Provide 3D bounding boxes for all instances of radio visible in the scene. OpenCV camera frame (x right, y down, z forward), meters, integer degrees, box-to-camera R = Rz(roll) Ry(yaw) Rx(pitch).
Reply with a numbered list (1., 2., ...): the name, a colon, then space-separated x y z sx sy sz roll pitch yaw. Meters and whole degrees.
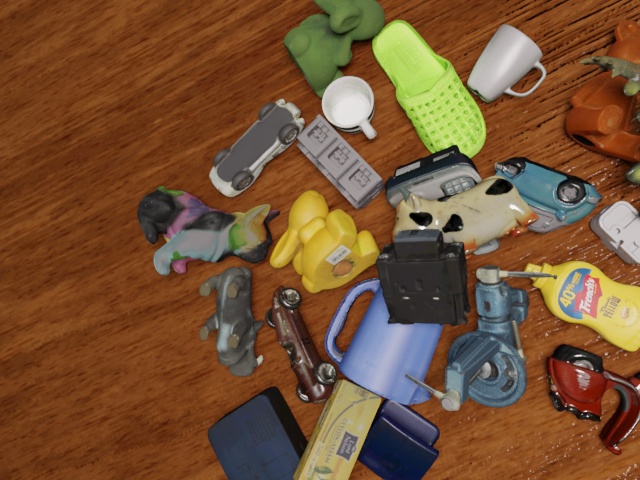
1. radio: -0.082 0.379 0.900 0.131 0.073 0.229 -31 80 8

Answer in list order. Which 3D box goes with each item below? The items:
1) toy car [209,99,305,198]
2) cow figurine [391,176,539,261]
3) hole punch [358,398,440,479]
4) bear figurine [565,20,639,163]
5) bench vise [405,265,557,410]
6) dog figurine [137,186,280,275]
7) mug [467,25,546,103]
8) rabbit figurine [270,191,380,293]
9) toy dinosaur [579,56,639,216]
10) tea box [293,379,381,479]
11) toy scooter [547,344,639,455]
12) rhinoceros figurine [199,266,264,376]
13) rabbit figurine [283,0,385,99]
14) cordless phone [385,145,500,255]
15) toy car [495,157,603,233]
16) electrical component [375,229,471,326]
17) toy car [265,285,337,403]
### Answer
1. toy car: -0.112 -0.163 0.952 0.202 0.056 0.073 -44 73 4
2. cow figurine: 0.194 -0.033 0.777 0.195 0.085 0.127 -23 69 -1
3. hole punch: 0.121 0.332 0.857 0.142 0.092 0.115 31 96 8
4. bear figurine: 0.469 -0.228 0.812 0.120 0.132 0.196 32 97 -20
5. bench vise: 0.238 0.159 0.780 0.129 0.240 0.223 16 116 36
6. dog figurine: -0.184 -0.031 0.933 0.219 0.108 0.191 -23 79 4
7. mug: 0.301 -0.271 0.872 0.109 0.081 0.107 43 106 6
8. rabbit figurine: -0.002 -0.003 0.895 0.162 0.121 0.173 -46 50 24
9. toy dinosaur: 0.540 -0.099 0.744 0.198 0.105 0.471 -42 96 -8
10. tea box: 0.025 0.305 0.824 0.068 0.098 0.169 25 76 2
11. toy scooter: 0.424 0.244 0.811 0.184 0.075 0.135 19 91 7
12. rhinoceros figurine: -0.145 0.140 0.907 0.073 0.112 0.190 0 100 20
13. rabbit figurine: 0.025 -0.350 0.891 0.170 0.159 0.121 -34 71 5
14. cordless phone: 0.203 -0.047 0.874 0.147 0.089 0.184 -20 111 25
15. toy car: 0.342 -0.064 0.835 0.162 0.109 0.102 24 108 20
16. electrical component: 0.140 0.050 0.732 0.115 0.058 0.134 -5 113 23
17. toy car: -0.039 0.170 0.879 0.053 0.089 0.202 -13 64 -32
